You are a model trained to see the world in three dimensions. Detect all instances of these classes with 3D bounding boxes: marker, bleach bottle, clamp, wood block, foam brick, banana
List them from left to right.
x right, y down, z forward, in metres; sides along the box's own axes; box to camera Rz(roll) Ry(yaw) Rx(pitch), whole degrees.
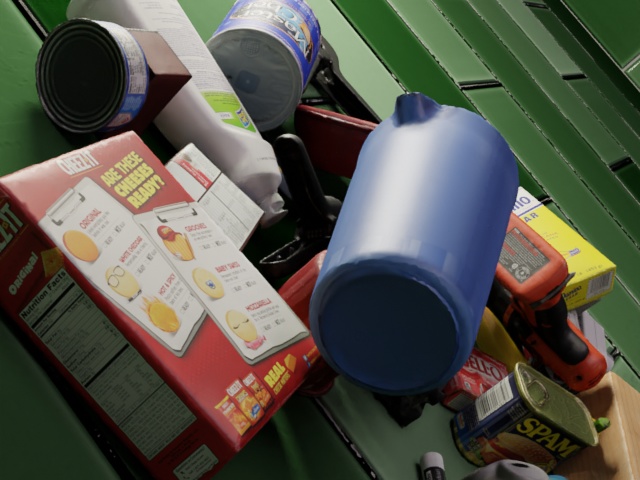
[{"bbox_3d":[-0.153,-0.124,0.853,0.053,0.078,0.051,52,27,12],"label":"foam brick"},{"bbox_3d":[-0.112,-0.117,0.924,0.251,0.068,0.102,56,29,11],"label":"bleach bottle"},{"bbox_3d":[-0.006,0.001,0.907,0.171,0.039,0.120,48,51,-53],"label":"clamp"},{"bbox_3d":[0.002,-0.195,1.230,0.164,0.036,0.210,27,31,-39],"label":"clamp"},{"bbox_3d":[0.093,0.215,0.820,0.020,0.020,0.121,33,30,-26],"label":"marker"},{"bbox_3d":[0.209,0.139,1.041,0.037,0.070,0.198,-12,38,-32],"label":"banana"},{"bbox_3d":[0.281,0.233,0.999,0.090,0.091,0.206,39,27,-16],"label":"wood block"}]

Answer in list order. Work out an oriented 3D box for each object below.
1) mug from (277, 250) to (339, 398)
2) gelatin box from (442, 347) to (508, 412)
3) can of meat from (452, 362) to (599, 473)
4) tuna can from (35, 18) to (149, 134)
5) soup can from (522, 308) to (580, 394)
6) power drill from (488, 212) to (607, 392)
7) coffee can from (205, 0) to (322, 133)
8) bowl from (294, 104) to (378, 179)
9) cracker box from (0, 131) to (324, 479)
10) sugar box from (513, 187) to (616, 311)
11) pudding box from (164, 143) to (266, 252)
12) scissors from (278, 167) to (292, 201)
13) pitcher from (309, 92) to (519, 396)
[{"bbox_3d":[0.002,0.067,0.815,0.093,0.082,0.117,40,27,-15],"label":"mug"},{"bbox_3d":[0.145,0.134,0.999,0.089,0.030,0.073,31,30,-31],"label":"gelatin box"},{"bbox_3d":[0.179,0.166,0.943,0.102,0.084,0.057,33,30,-28],"label":"can of meat"},{"bbox_3d":[-0.173,-0.124,0.813,0.086,0.086,0.033,53,25,11],"label":"tuna can"},{"bbox_3d":[0.252,0.116,1.141,0.068,0.069,0.102,36,28,-22],"label":"soup can"},{"bbox_3d":[0.195,0.046,1.032,0.185,0.057,0.187,47,-5,38],"label":"power drill"},{"bbox_3d":[-0.058,-0.178,1.041,0.102,0.103,0.140,41,27,-14],"label":"coffee can"},{"bbox_3d":[0.040,-0.092,1.076,0.162,0.055,0.162,15,9,-3],"label":"bowl"},{"bbox_3d":[-0.110,0.041,0.696,0.214,0.072,0.164,47,25,2],"label":"cracker box"},{"bbox_3d":[0.236,0.010,1.188,0.093,0.048,0.176,-19,42,-20],"label":"sugar box"},{"bbox_3d":[-0.098,-0.019,0.835,0.090,0.039,0.113,44,28,-8],"label":"pudding box"},{"bbox_3d":[0.010,-0.020,1.004,0.201,0.016,0.096,43,10,-9],"label":"scissors"},{"bbox_3d":[0.073,0.012,0.777,0.149,0.145,0.242,32,31,-4],"label":"pitcher"}]
